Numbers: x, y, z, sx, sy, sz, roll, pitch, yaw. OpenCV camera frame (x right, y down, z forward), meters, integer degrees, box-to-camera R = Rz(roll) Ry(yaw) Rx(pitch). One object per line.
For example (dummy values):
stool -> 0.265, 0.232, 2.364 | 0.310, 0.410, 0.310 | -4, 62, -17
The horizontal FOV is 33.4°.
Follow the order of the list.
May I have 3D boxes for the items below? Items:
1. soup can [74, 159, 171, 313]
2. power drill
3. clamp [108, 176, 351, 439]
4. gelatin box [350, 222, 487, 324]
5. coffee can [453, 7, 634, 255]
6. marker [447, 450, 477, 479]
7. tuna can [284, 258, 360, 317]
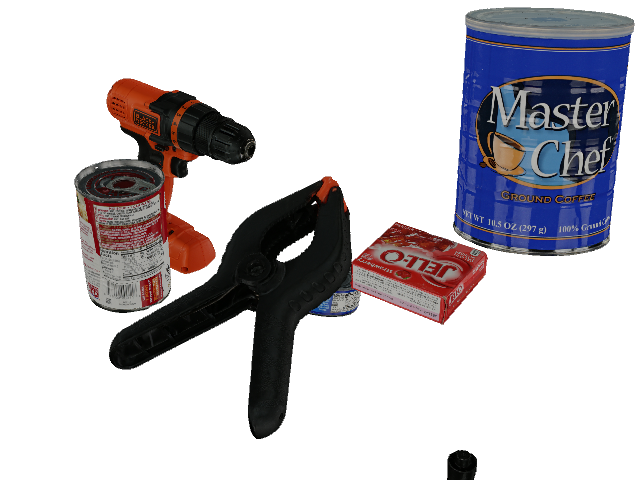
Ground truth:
soup can -> -0.152, -0.003, 0.831 | 0.068, 0.102, 0.068 | 0, 30, 0
power drill -> -0.145, -0.063, 1.111 | 0.185, 0.188, 0.057 | 26, 35, 30
clamp -> -0.029, 0.035, 0.621 | 0.120, 0.171, 0.039 | 32, -22, 30
gelatin box -> 0.080, 0.024, 0.871 | 0.089, 0.030, 0.073 | 20, 40, 28
coffee can -> 0.140, -0.072, 0.682 | 0.103, 0.140, 0.103 | 1, 18, -1
marker -> 0.088, 0.182, 0.699 | 0.020, 0.121, 0.020 | 1, 36, -1
tuna can -> 0.001, 0.049, 1.121 | 0.086, 0.034, 0.086 | 9, 19, -3
